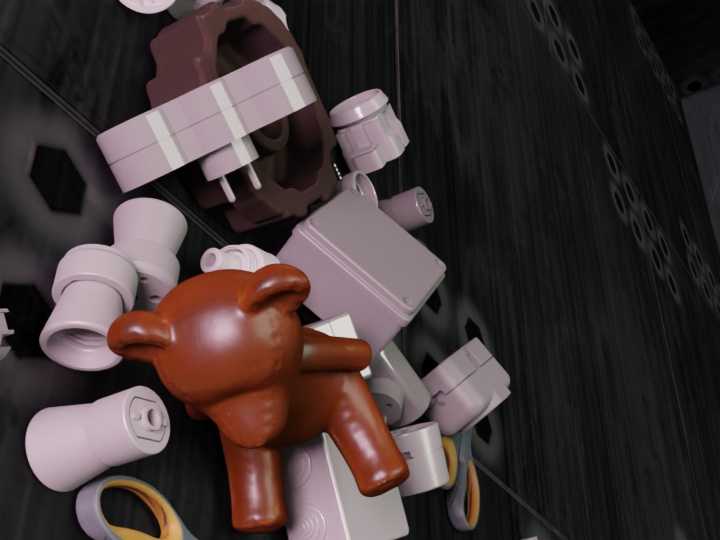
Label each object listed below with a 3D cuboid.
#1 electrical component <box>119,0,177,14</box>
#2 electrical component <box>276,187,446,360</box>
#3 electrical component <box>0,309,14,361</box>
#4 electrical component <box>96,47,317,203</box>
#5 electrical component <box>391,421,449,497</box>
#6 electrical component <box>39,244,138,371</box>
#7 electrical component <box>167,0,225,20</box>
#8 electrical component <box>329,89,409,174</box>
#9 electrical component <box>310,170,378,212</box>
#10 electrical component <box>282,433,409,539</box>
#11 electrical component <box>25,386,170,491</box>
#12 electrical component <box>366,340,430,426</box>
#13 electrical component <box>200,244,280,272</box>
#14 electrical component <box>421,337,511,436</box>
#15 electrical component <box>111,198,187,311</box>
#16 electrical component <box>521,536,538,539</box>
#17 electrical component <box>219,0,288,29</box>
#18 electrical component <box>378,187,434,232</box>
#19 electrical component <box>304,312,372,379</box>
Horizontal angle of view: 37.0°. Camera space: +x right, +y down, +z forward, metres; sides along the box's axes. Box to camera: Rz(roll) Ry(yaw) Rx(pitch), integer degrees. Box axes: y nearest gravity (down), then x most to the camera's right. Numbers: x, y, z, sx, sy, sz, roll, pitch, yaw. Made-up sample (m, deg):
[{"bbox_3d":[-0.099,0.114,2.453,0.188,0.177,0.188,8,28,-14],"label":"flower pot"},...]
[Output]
[{"bbox_3d":[-0.143,-0.212,0.750,0.055,0.055,0.047,61,23,-18],"label":"electrical component"},{"bbox_3d":[0.000,0.000,0.831,0.109,0.056,0.109,40,27,2],"label":"electrical component"},{"bbox_3d":[-0.188,0.029,0.495,0.046,0.040,0.040,1,71,-70],"label":"electrical component"},{"bbox_3d":[-0.088,-0.080,0.684,0.073,0.138,0.052,65,-15,-11],"label":"electrical component"},{"bbox_3d":[0.041,0.150,0.850,0.055,0.055,0.047,-8,82,-65],"label":"electrical component"},{"bbox_3d":[-0.145,0.020,0.581,0.045,0.045,0.055,46,33,-41],"label":"electrical component"},{"bbox_3d":[-0.114,-0.236,0.818,0.053,0.059,0.095,58,27,-23],"label":"electrical component"},{"bbox_3d":[0.007,-0.129,0.985,0.057,0.058,0.078,64,25,-19],"label":"electrical component"},{"bbox_3d":[-0.014,-0.057,0.901,0.040,0.046,0.040,44,35,-43],"label":"electrical component"},{"bbox_3d":[-0.016,0.149,0.741,0.100,0.048,0.099,9,64,-62],"label":"electrical component"},{"bbox_3d":[-0.129,0.083,0.542,0.044,0.065,0.044,44,35,-43],"label":"electrical component"},{"bbox_3d":[0.017,0.096,0.854,0.077,0.043,0.079,55,29,-29],"label":"electrical component"},{"bbox_3d":[-0.081,0.003,0.725,0.062,0.043,0.043,29,47,-53],"label":"electrical component"},{"bbox_3d":[0.093,0.107,0.962,0.059,0.054,0.095,50,27,8],"label":"electrical component"},{"bbox_3d":[-0.128,-0.008,0.636,0.045,0.045,0.055,46,34,-41],"label":"electrical component"},{"bbox_3d":[0.051,0.235,0.745,0.186,0.105,0.060,13,60,-61],"label":"electrical component"},{"bbox_3d":[-0.089,-0.201,0.862,0.062,0.043,0.043,21,53,-57],"label":"electrical component"},{"bbox_3d":[0.033,-0.049,0.968,0.044,0.065,0.044,44,35,-43],"label":"electrical component"},{"bbox_3d":[-0.045,0.067,0.733,0.077,0.066,0.047,-20,90,-36],"label":"electrical component"}]
